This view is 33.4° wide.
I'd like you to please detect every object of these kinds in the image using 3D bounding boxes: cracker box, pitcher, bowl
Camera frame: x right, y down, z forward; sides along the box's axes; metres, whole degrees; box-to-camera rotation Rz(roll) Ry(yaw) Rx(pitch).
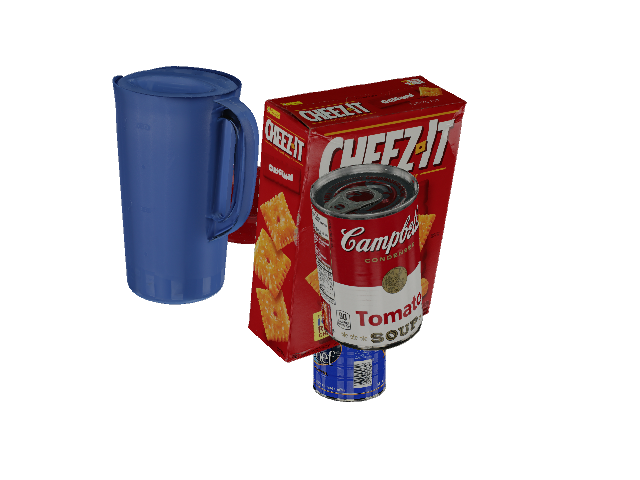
[{"bbox_3d":[0.030,-0.019,0.900,0.163,0.214,0.072,-15,35,-34],"label":"cracker box"},{"bbox_3d":[-0.146,-0.056,1.138,0.145,0.243,0.149,-1,22,-9],"label":"pitcher"},{"bbox_3d":[-0.093,-0.039,1.317,0.162,0.055,0.162,4,25,-2],"label":"bowl"}]

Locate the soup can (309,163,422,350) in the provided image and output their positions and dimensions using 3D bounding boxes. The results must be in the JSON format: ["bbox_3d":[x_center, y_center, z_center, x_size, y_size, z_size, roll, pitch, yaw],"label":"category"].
[{"bbox_3d":[0.031,0.011,0.685,0.068,0.102,0.068,-4,30,2],"label":"soup can"}]

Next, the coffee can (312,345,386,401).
[{"bbox_3d":[0.040,0.135,1.460,0.103,0.140,0.103,0,18,0],"label":"coffee can"}]
